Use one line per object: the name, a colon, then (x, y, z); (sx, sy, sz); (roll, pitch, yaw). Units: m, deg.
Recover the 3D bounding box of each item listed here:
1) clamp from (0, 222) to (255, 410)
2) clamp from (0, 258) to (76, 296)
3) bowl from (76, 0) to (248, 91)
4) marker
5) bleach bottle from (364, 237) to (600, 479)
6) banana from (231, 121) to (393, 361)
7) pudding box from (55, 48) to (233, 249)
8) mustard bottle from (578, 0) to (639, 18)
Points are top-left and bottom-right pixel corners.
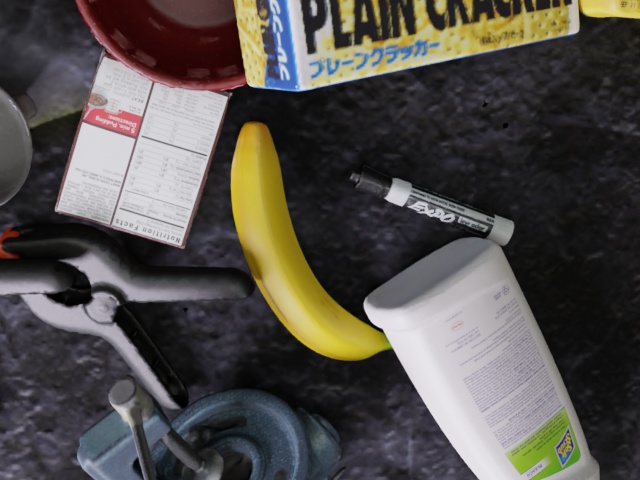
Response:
clamp: (-0.140, 0.047, 0.724); (0.171, 0.039, 0.120); (20, 110, -2)
clamp: (-0.270, 0.030, 0.697); (0.210, 0.036, 0.165); (37, 112, -7)
bowl: (-0.074, -0.177, 0.669); (0.162, 0.055, 0.162); (-1, 103, -5)
marker: (0.076, -0.025, 0.739); (0.121, 0.020, 0.020); (20, 100, -10)
bleach bottle: (0.129, 0.128, 0.753); (0.102, 0.068, 0.251); (-31, 107, -16)
banana: (-0.015, 0.015, 0.733); (0.069, 0.037, 0.197); (-43, 109, -26)
pudding box: (-0.116, -0.060, 0.703); (0.090, 0.039, 0.113); (17, 103, -11)
mustard bottle: (0.210, -0.238, 0.674); (0.096, 0.058, 0.192); (-8, 106, -35)
